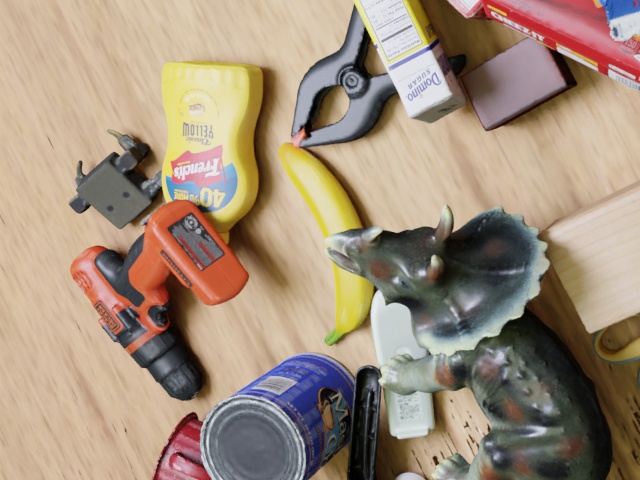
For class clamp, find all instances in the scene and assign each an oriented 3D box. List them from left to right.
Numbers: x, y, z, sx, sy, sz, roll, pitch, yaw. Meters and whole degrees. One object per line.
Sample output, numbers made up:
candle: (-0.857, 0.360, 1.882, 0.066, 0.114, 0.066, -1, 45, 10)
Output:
clamp: (0.031, -0.153, 0.949, 0.172, 0.039, 0.120, -36, 78, 18)
clamp: (0.033, 0.240, 0.960, 0.036, 0.164, 0.210, 6, 127, 9)

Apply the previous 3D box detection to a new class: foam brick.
foam brick: (0.165, -0.132, 0.886, 0.078, 0.053, 0.051, -29, 88, 24)

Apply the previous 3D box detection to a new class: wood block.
wood block: (0.289, -0.015, 0.832, 0.206, 0.090, 0.090, -28, 88, 25)

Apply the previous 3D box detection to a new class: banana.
banana: (0.011, 0.002, 0.985, 0.070, 0.037, 0.198, -11, 95, 24)

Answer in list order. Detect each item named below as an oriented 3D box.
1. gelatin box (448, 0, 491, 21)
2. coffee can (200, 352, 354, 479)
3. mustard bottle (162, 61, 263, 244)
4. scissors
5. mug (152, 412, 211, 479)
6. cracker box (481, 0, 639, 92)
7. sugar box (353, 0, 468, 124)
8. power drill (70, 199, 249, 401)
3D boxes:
gelatin box: (0.110, -0.221, 0.882, 0.089, 0.073, 0.030, 47, 113, 9)
coffee can: (-0.032, 0.170, 0.977, 0.103, 0.140, 0.103, 4, 101, 22)
mustard bottle: (-0.104, -0.071, 1.010, 0.096, 0.058, 0.192, 8, 103, 23)
scissors: (0.315, 0.072, 0.855, 0.202, 0.016, 0.096, -25, 97, 39)
mug: (-0.110, 0.225, 1.039, 0.081, 0.117, 0.093, 22, 78, 13)
cracker box: (0.243, -0.233, 0.796, 0.164, 0.072, 0.214, 31, 95, 15)
sugar box: (0.062, -0.183, 0.869, 0.048, 0.093, 0.176, -29, 86, 16)
power drill: (-0.146, 0.058, 1.022, 0.184, 0.057, 0.188, 50, 136, -2)
